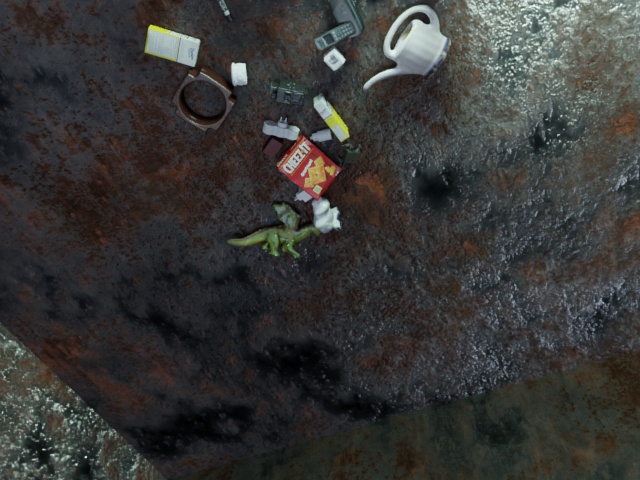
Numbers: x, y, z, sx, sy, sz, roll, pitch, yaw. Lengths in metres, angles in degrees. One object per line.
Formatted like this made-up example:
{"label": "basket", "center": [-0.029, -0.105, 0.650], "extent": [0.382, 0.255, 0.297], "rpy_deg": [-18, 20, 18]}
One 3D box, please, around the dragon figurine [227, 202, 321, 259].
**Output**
{"label": "dragon figurine", "center": [-0.182, -0.052, 2.225], "extent": [0.410, 0.124, 0.240], "rpy_deg": [10, 105, -9]}

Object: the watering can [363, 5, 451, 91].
{"label": "watering can", "center": [0.315, -0.643, 1.815], "extent": [0.223, 0.106, 0.341], "rpy_deg": [23, 119, -16]}

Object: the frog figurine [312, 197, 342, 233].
{"label": "frog figurine", "center": [0.007, -0.108, 2.142], "extent": [0.122, 0.140, 0.157], "rpy_deg": [-11, 149, 40]}
